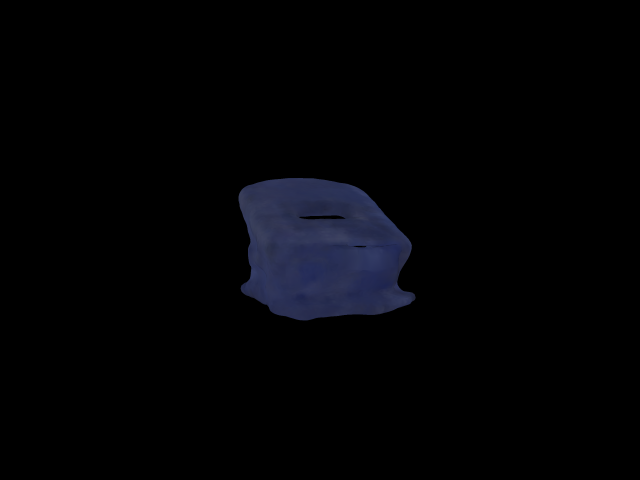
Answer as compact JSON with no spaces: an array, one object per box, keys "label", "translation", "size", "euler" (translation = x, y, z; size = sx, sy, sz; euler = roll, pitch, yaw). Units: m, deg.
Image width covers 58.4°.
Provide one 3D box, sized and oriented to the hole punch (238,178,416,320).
[{"label":"hole punch","translation":[0.004,0.001,0.400],"size":[0.109,0.091,0.101],"euler":[-2,5,-23]}]
